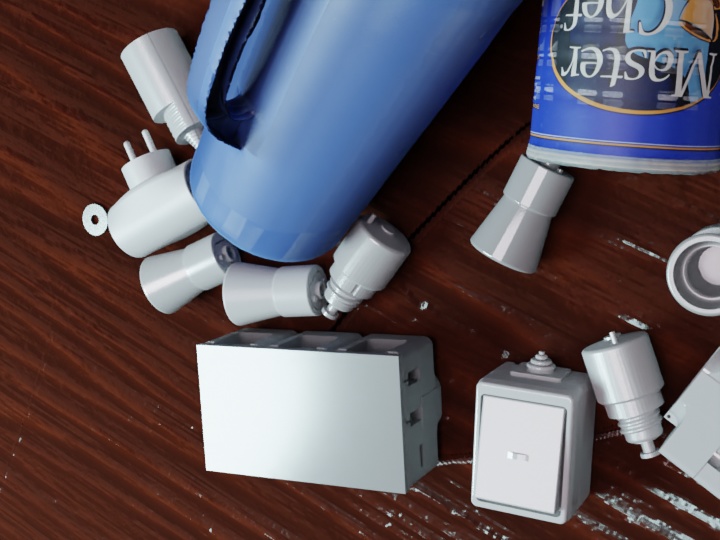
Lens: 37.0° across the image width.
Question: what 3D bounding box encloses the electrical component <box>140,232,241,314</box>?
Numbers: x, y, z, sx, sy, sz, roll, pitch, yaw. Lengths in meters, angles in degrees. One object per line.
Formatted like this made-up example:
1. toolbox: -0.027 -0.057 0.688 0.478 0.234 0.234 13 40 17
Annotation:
1. electrical component: -0.117 0.000 0.762 0.065 0.044 0.044 -23 88 24

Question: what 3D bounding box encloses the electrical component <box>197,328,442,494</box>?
1. electrical component: -0.027 0.089 0.719 0.150 0.062 0.089 1 99 27

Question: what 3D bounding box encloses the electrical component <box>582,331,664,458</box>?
1. electrical component: 0.159 0.072 0.633 0.040 0.040 0.078 -18 91 28

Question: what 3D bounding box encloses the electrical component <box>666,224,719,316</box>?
1. electrical component: 0.197 -0.001 0.592 0.045 0.055 0.045 5 101 26

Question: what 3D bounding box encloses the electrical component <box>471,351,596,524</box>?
1. electrical component: 0.105 0.098 0.653 0.062 0.061 0.096 7 102 26

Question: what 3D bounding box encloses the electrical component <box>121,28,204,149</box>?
1. electrical component: -0.128 -0.121 0.744 0.043 0.043 0.081 -30 85 28

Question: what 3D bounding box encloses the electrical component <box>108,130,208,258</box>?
1. electrical component: -0.144 -0.060 0.763 0.077 0.043 0.079 -26 86 28

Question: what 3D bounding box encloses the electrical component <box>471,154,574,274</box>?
1. electrical component: 0.100 -0.036 0.645 0.044 0.044 0.065 31 106 19

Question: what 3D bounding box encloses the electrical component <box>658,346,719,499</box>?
1. electrical component: 0.213 0.075 0.601 0.056 0.050 0.089 39 113 16

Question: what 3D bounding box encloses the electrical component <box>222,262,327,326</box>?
1. electrical component: -0.055 0.015 0.733 0.065 0.044 0.044 -3 97 22

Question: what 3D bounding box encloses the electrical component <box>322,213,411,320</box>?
1. electrical component: 0.000 0.000 0.702 0.040 0.040 0.078 42 114 15
